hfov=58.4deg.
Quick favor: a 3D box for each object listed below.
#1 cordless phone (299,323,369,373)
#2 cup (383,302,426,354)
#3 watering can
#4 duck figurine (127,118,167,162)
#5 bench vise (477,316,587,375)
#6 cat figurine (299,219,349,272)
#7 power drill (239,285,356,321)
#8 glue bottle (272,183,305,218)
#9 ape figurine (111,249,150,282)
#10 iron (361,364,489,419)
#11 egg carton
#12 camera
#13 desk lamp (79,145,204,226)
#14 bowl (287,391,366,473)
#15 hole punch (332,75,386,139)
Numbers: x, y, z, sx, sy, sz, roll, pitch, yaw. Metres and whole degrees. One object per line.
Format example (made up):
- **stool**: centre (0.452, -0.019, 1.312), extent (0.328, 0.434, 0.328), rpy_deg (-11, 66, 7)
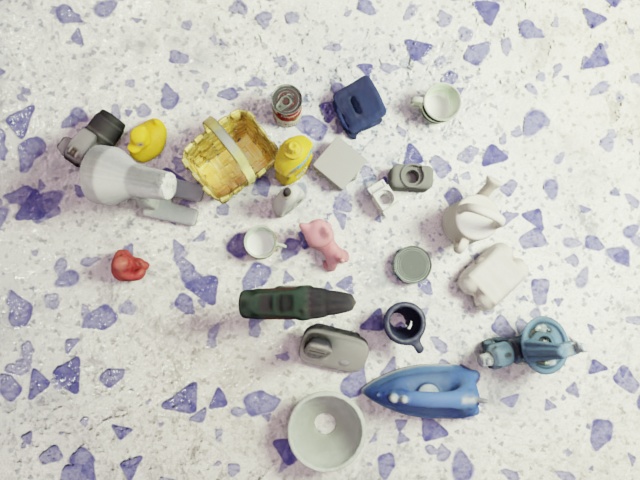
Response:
- **cordless phone**: centre (0.031, 0.231, 1.190), extent (0.147, 0.185, 0.094), rpy_deg (10, 84, -2)
- **cup**: centre (0.184, 0.191, 1.247), extent (0.092, 0.095, 0.118), rpy_deg (-31, 87, -5)
- **watering can**: centre (0.333, -0.055, 1.227), extent (0.101, 0.194, 0.173), rpy_deg (5, 84, -2)
- **duck figurine**: centre (-0.387, -0.227, 1.262), extent (0.077, 0.086, 0.104), rpy_deg (34, 84, 1)
- **bench vise**: centre (0.445, 0.241, 1.192), extent (0.207, 0.219, 0.121), rpy_deg (-32, 87, -5)
- **cat figurine**: centre (0.011, 0.004, 1.244), extent (0.067, 0.117, 0.128), rpy_deg (-38, 87, -5)
- **power drill**: centre (-0.048, 0.129, 1.184), extent (0.229, 0.208, 0.076), rpy_deg (-2, 85, -3)
- **glue bottle**: centre (-0.068, -0.091, 1.221), extent (0.078, 0.173, 0.037), rpy_deg (-39, 87, -5)
- **ape figurine**: centre (-0.418, 0.055, 1.231), extent (0.076, 0.092, 0.078), rpy_deg (-26, 86, -5)
- **iron**: centre (0.222, 0.330, 1.212), extent (0.258, 0.141, 0.119), rpy_deg (0, 85, -3)
- **egg carton**: centre (0.385, 0.081, 1.280), extent (0.150, 0.069, 0.107), rpy_deg (-43, 88, -6)
- **camera**: centre (-0.477, -0.208, 1.248), extent (0.143, 0.100, 0.137), rpy_deg (34, 84, 1)
- **desk lamp**: centre (-0.362, -0.112, 1.188), extent (0.203, 0.213, 0.118), rpy_deg (12, 84, -1)
- **bowl**: centre (0.013, 0.404, 1.228), extent (0.167, 0.074, 0.167), rpy_deg (0, 85, -3)
- **hole punch**: centre (0.087, -0.298, 1.289), extent (0.101, 0.091, 0.109), rpy_deg (-26, 86, -5)
